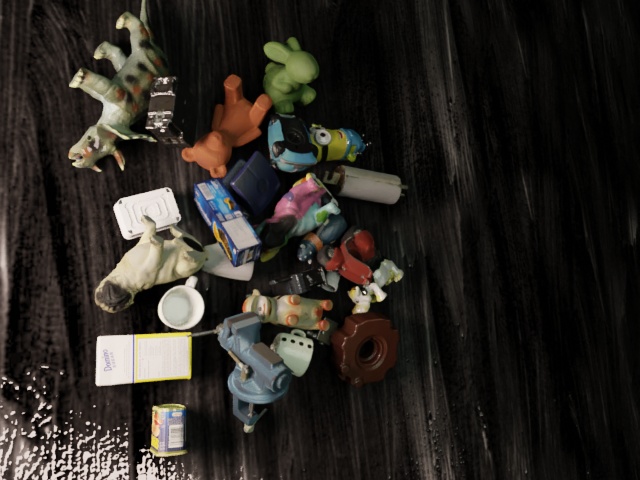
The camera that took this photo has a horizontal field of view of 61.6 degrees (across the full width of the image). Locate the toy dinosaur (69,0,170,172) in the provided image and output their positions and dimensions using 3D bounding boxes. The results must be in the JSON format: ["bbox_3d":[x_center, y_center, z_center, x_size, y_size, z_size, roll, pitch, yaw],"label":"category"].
[{"bbox_3d":[-0.382,-0.326,1.110,0.192,0.131,0.405,39,60,-29],"label":"toy dinosaur"}]

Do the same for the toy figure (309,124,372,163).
[{"bbox_3d":[0.040,-0.231,1.326,0.180,0.082,0.089,-3,112,-35],"label":"toy figure"}]

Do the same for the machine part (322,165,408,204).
[{"bbox_3d":[0.116,-0.136,1.351,0.243,0.079,0.079,6,78,-27],"label":"machine part"}]

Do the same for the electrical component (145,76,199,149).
[{"bbox_3d":[-0.294,-0.253,1.097,0.058,0.134,0.115,3,80,13],"label":"electrical component"}]

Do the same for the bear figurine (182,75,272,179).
[{"bbox_3d":[-0.207,-0.241,1.176,0.120,0.132,0.196,34,60,1],"label":"bear figurine"}]

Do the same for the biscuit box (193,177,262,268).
[{"bbox_3d":[-0.197,-0.040,1.126,0.059,0.062,0.203,-20,59,-29],"label":"biscuit box"}]

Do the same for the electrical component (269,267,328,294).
[{"bbox_3d":[-0.051,0.098,1.218,0.119,0.075,0.047,-16,87,-33],"label":"electrical component"}]

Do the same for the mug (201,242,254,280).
[{"bbox_3d":[-0.199,0.031,1.152,0.107,0.081,0.109,3,80,-19],"label":"mug"}]

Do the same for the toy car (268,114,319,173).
[{"bbox_3d":[-0.078,-0.213,1.247,0.109,0.103,0.162,-1,56,-30],"label":"toy car"}]

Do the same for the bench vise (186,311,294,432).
[{"bbox_3d":[-0.150,0.276,1.086,0.129,0.224,0.240,-22,126,-51],"label":"bench vise"}]

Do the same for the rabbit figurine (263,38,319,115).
[{"bbox_3d":[-0.057,-0.392,1.255,0.121,0.170,0.159,-24,93,-30],"label":"rabbit figurine"}]

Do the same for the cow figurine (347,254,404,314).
[{"bbox_3d":[0.120,0.107,1.309,0.098,0.068,0.167,49,60,-6],"label":"cow figurine"}]

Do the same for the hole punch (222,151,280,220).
[{"bbox_3d":[-0.151,-0.123,1.204,0.115,0.092,0.142,42,61,-19],"label":"hole punch"}]

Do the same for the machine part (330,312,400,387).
[{"bbox_3d":[0.107,0.253,1.251,0.179,0.056,0.179,-7,104,-28],"label":"machine part"}]

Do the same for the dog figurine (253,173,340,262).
[{"bbox_3d":[-0.071,-0.049,1.227,0.219,0.191,0.108,-36,102,6],"label":"dog figurine"}]

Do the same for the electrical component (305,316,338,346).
[{"bbox_3d":[0.013,0.216,1.258,0.094,0.021,0.063,29,69,-21],"label":"electrical component"}]

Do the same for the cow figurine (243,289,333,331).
[{"bbox_3d":[-0.083,0.154,1.177,0.195,0.127,0.085,13,75,-40],"label":"cow figurine"}]

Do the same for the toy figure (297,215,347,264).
[{"bbox_3d":[-0.001,-0.002,1.274,0.154,0.058,0.064,-39,99,-25],"label":"toy figure"}]

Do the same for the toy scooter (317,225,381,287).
[{"bbox_3d":[0.088,0.044,1.264,0.135,0.075,0.184,40,40,16],"label":"toy scooter"}]

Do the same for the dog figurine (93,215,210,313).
[{"bbox_3d":[-0.329,0.070,1.062,0.172,0.121,0.190,28,105,-31],"label":"dog figurine"}]
